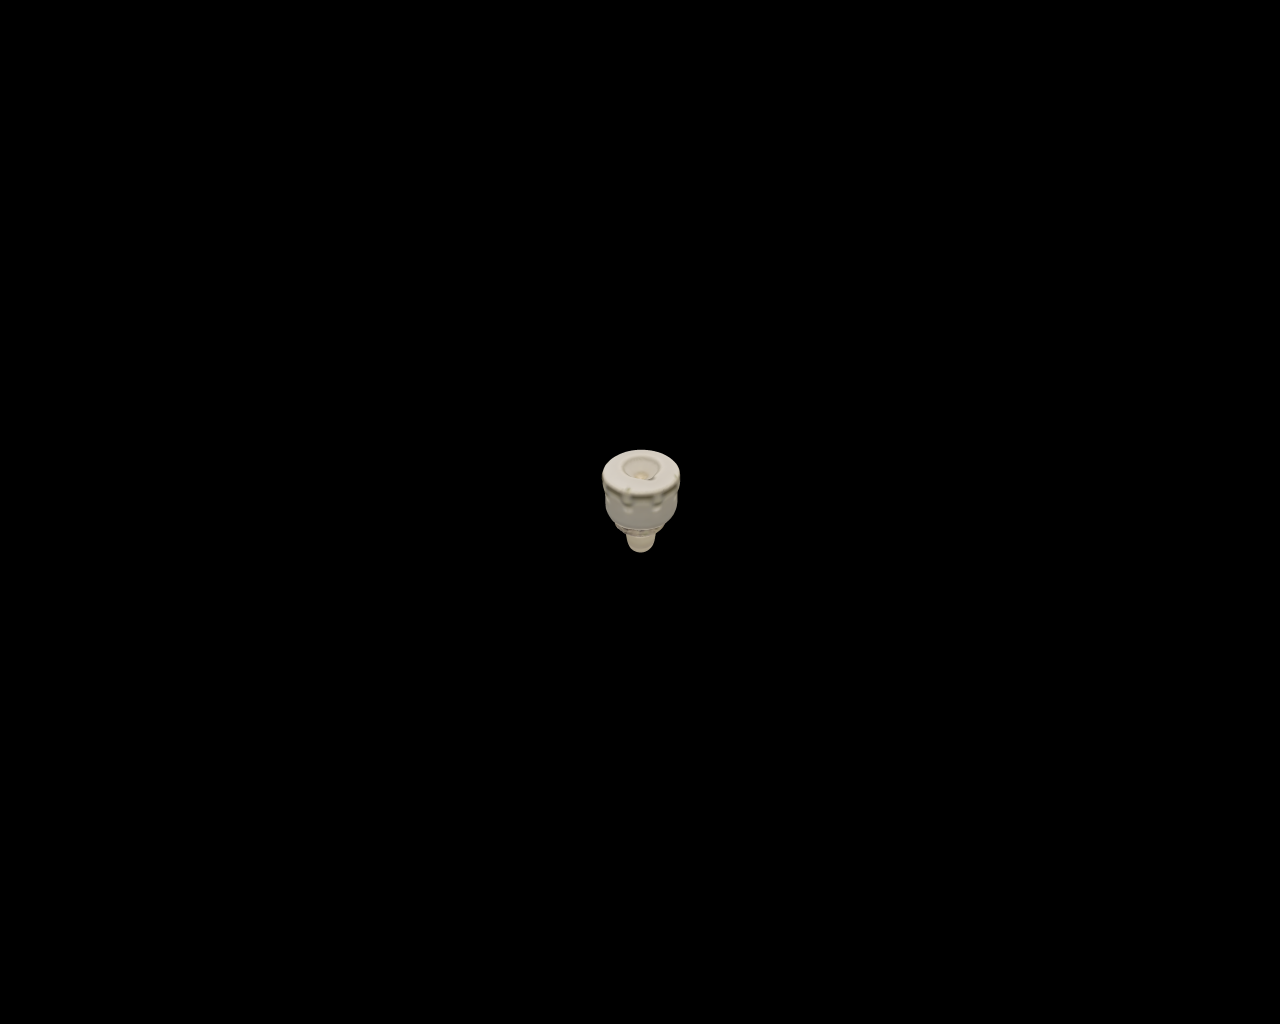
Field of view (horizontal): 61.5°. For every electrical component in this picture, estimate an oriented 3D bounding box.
[{"bbox_3d":[0.001,-0.003,0.650,0.048,0.062,0.048,0,36,0],"label":"electrical component"}]
